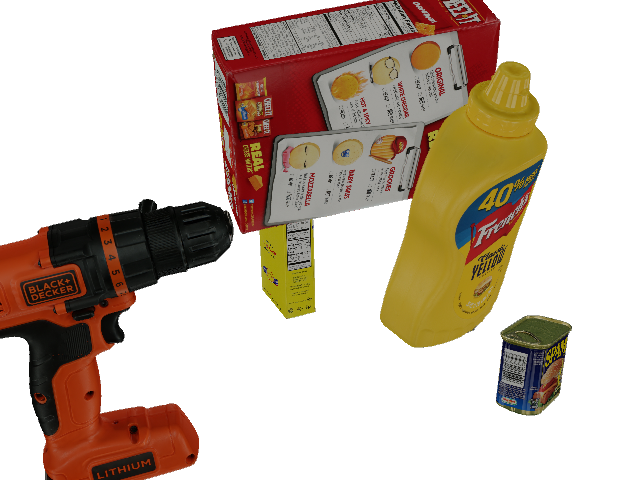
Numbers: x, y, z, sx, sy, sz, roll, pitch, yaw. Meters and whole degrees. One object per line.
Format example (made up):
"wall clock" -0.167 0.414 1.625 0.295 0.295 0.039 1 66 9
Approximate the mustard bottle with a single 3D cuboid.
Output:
"mustard bottle" 0.094 -0.025 0.657 0.096 0.192 0.058 -27 53 -36

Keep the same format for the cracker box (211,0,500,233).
"cracker box" 0.026 -0.104 0.852 0.213 0.164 0.072 -13 46 -11

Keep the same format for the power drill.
"power drill" -0.135 0.071 0.707 0.184 0.187 0.057 -13 27 -6

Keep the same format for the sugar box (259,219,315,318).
"sugar box" -0.042 -0.005 1.280 0.048 0.176 0.093 -13 25 -19

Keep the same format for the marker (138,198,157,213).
"marker" -0.176 -0.001 1.050 0.020 0.020 0.121 0 39 -2

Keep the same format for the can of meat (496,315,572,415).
"can of meat" 0.236 0.138 1.186 0.058 0.084 0.101 13 16 29
